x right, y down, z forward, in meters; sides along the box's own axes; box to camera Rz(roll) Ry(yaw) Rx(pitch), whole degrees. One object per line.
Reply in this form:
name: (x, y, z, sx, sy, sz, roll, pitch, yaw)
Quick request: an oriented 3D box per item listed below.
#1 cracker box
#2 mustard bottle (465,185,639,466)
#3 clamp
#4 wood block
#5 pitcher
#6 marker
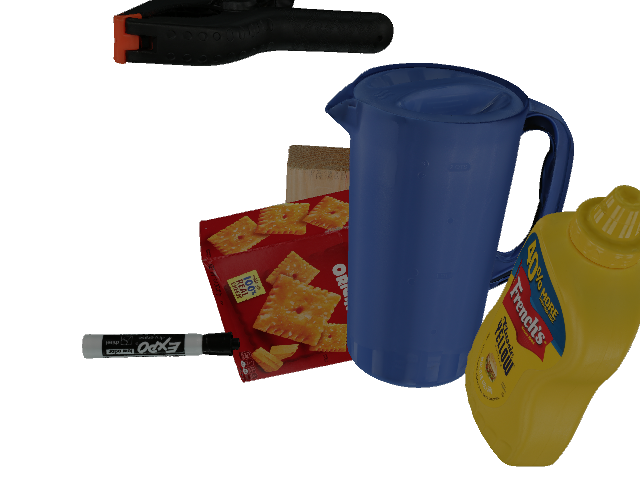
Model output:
cracker box: (0.008, 0.040, 1.010, 0.213, 0.164, 0.072, -12, 38, 1)
mustard bottle: (0.137, 0.041, 0.602, 0.058, 0.096, 0.192, 4, -42, -12)
clamp: (-0.054, -0.138, 0.668, 0.171, 0.039, 0.120, -7, 22, -27)
wood block: (-0.003, -0.012, 1.397, 0.090, 0.206, 0.091, 3, 24, 0)
pitcher: (0.093, -0.009, 0.841, 0.144, 0.243, 0.149, -22, 37, -40)
marker: (-0.123, 0.081, 0.829, 0.121, 0.020, 0.020, -1, 0, 1)
